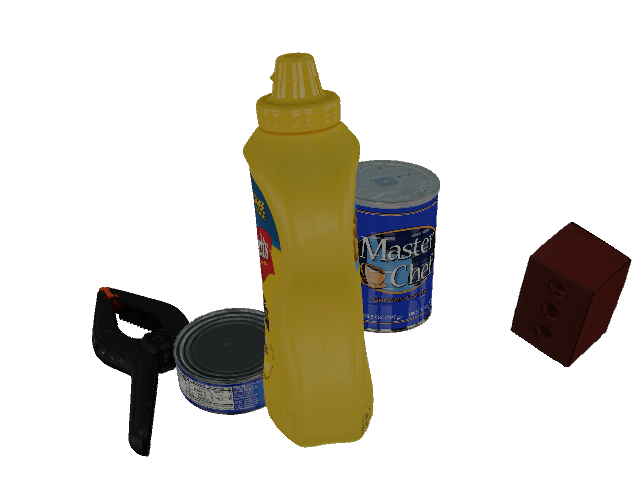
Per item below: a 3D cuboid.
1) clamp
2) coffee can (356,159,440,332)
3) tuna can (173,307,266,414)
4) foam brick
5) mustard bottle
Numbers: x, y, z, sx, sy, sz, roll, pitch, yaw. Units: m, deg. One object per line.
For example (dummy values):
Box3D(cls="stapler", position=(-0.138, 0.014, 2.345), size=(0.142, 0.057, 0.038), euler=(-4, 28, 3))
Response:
Box3D(cls="clamp", position=(-0.138, 0.103, 0.989), size=(0.164, 0.036, 0.210), euler=(-16, 39, -29))
Box3D(cls="coffee can", position=(0.062, 0.005, 1.046), size=(0.103, 0.140, 0.103), euler=(0, 27, 0))
Box3D(cls="tuna can", position=(-0.064, 0.088, 0.784), size=(0.086, 0.034, 0.086), euler=(-2, 33, 1))
Box3D(cls="foam brick", position=(0.176, 0.039, 0.755), size=(0.053, 0.078, 0.051), euler=(35, 50, 30))
Box3D(cls="mustard bottle", position=(-0.006, 0.001, 0.543), size=(0.058, 0.192, 0.096), euler=(-5, 21, -4))
